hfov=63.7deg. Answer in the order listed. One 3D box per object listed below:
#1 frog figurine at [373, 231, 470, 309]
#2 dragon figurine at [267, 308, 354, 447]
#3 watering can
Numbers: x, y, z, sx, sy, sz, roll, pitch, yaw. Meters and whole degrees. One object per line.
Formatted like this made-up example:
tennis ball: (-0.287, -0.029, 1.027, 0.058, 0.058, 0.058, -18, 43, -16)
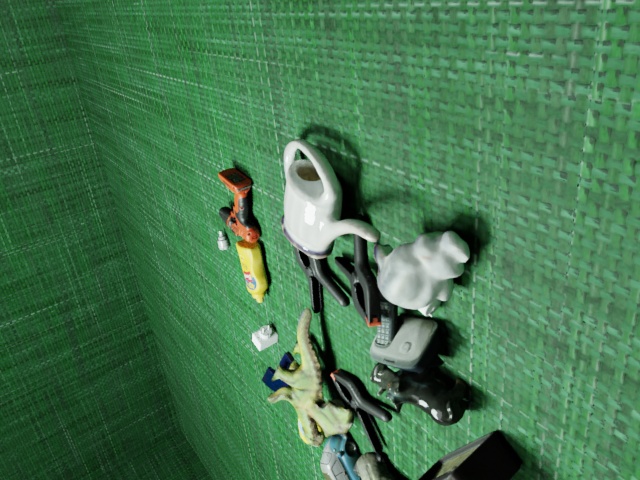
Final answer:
frog figurine: (0.172, 0.049, 0.821, 0.136, 0.125, 0.158, 43, 150, -27)
dragon figurine: (-0.004, 0.383, 1.314, 0.245, 0.124, 0.401, 35, 130, 24)
watering can: (0.003, -0.051, 1.015, 0.354, 0.104, 0.219, 56, 150, 39)
